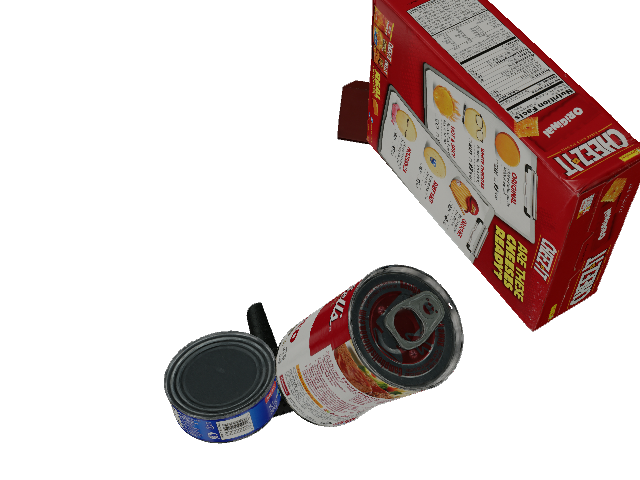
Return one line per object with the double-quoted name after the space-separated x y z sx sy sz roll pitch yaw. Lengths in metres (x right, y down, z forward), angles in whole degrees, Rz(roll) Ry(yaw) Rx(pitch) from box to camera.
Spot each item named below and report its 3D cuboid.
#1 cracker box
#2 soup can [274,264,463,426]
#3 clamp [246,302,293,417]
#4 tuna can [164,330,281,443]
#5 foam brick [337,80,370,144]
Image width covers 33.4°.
0.120 -0.067 0.751 0.072 0.214 0.164 -29 -30 -18 "cracker box"
0.024 0.062 0.594 0.068 0.068 0.102 0 -20 -27 "soup can"
-0.032 0.136 1.132 0.165 0.036 0.209 12 26 13 "clamp"
-0.073 0.111 0.808 0.086 0.034 0.086 -6 41 5 "tuna can"
0.060 -0.116 0.994 0.078 0.051 0.053 11 17 16 "foam brick"
